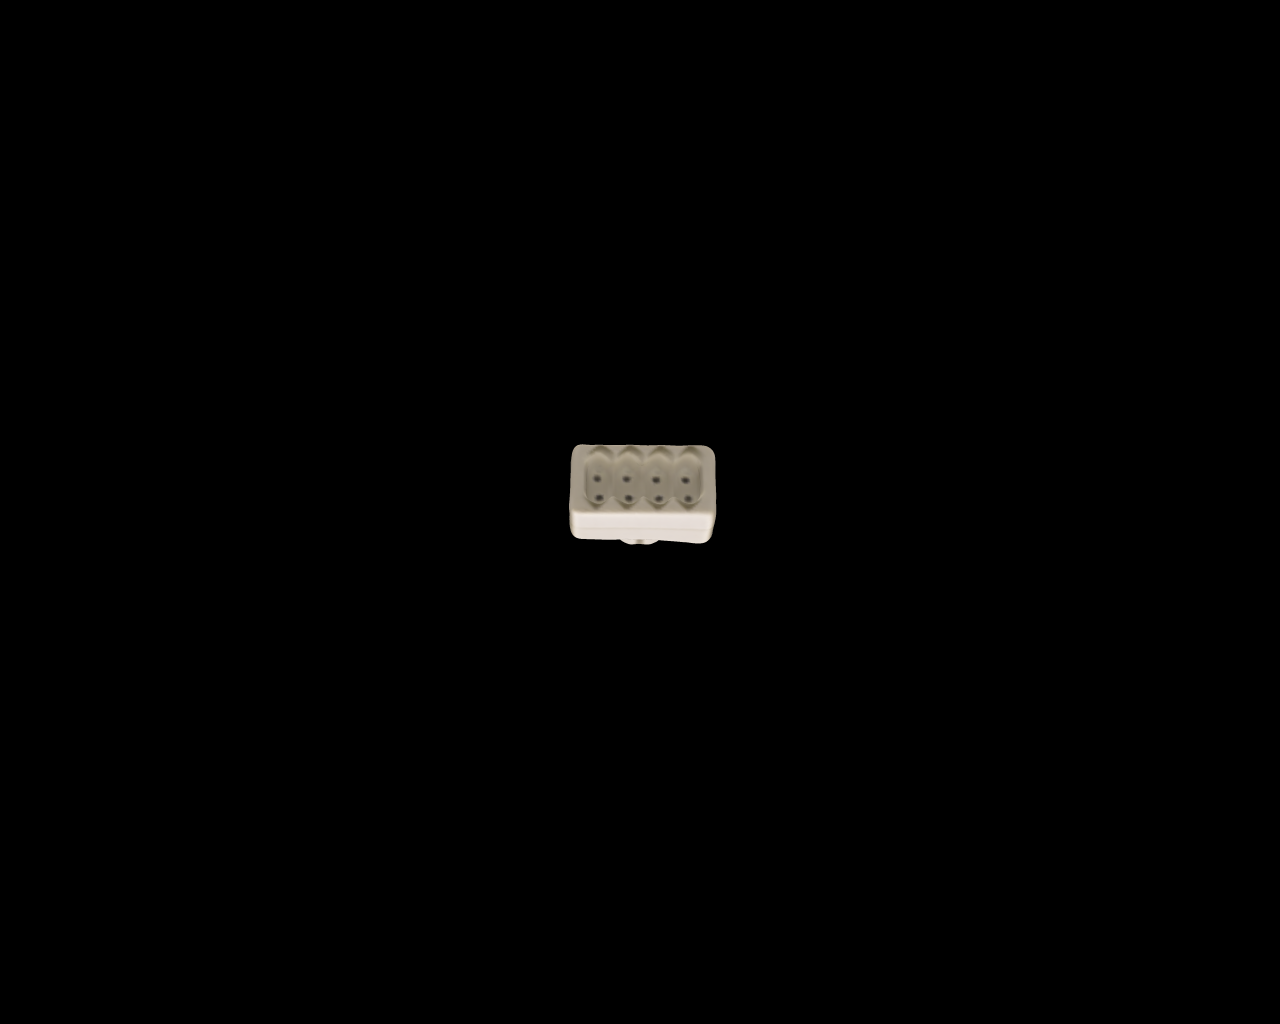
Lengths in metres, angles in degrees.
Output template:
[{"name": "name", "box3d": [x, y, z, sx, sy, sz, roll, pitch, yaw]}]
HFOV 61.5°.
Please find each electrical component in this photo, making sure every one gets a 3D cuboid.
[{"name": "electrical component", "box3d": [0.001, -0.003, 0.650, 0.083, 0.047, 0.075, 1, -28, -2]}]
